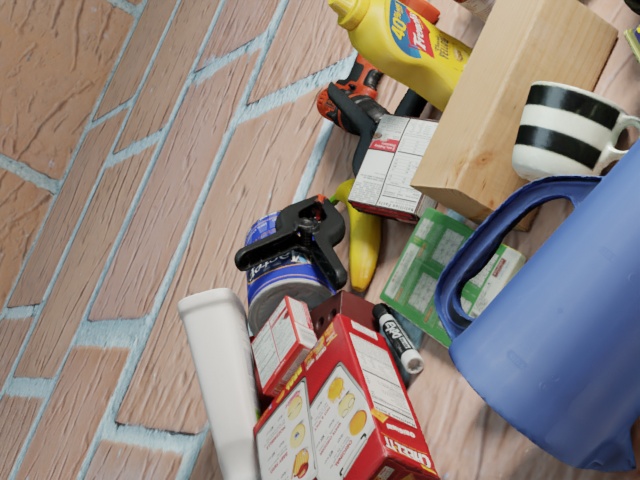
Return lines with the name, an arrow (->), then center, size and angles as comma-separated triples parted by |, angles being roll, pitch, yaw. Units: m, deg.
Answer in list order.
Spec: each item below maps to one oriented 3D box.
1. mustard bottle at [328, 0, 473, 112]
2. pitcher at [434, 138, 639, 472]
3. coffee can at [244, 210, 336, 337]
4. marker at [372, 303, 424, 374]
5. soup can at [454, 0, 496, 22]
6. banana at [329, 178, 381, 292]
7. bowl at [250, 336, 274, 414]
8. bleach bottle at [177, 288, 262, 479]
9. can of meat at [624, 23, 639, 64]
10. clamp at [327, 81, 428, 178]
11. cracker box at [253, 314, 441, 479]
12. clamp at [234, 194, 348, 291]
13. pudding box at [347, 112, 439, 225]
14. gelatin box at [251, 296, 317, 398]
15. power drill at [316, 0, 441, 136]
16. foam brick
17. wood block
mustard bottle -> 0.090, -0.208, 1.136 | 0.058, 0.191, 0.096 | -39, 32, 41
pitcher -> 0.202, 0.022, 0.732 | 0.243, 0.149, 0.145 | -53, 21, 12
coffee can -> -0.034, 0.046, 1.224 | 0.103, 0.102, 0.140 | -50, 26, 26
marker -> 0.075, 0.095, 1.055 | 0.020, 0.020, 0.121 | -56, 25, 13
soup can -> 0.181, -0.266, 1.126 | 0.069, 0.102, 0.068 | -45, 28, 33
banana -> 0.045, -0.020, 1.223 | 0.198, 0.037, 0.070 | -101, 27, -58
bowl -> -0.089, 0.172, 1.259 | 0.162, 0.055, 0.162 | -46, 28, 33
bleach bottle -> -0.091, 0.185, 1.142 | 0.068, 0.102, 0.251 | -16, 68, 4
can of meat -> 0.297, -0.157, 0.834 | 0.084, 0.057, 0.102 | -44, 30, 29
clamp -> 0.087, -0.128, 1.215 | 0.165, 0.036, 0.210 | -23, 54, 26
cracker box -> 0.017, 0.198, 0.999 | 0.164, 0.072, 0.214 | -54, 26, 20
clamp -> -0.008, 0.001, 1.167 | 0.171, 0.120, 0.039 | -52, -21, -53
pudding box -> 0.091, -0.076, 1.141 | 0.090, 0.039, 0.113 | 15, 77, 35
gelatin box -> -0.036, 0.113, 1.118 | 0.073, 0.030, 0.089 | -55, 27, 21
power drill -> 0.075, -0.220, 1.347 | 0.188, 0.057, 0.185 | -60, 27, 3
foam brick -> 0.020, 0.098, 1.123 | 0.078, 0.051, 0.053 | -38, 33, 43
wood block -> 0.180, -0.121, 0.990 | 0.206, 0.090, 0.091 | -65, 24, -5
